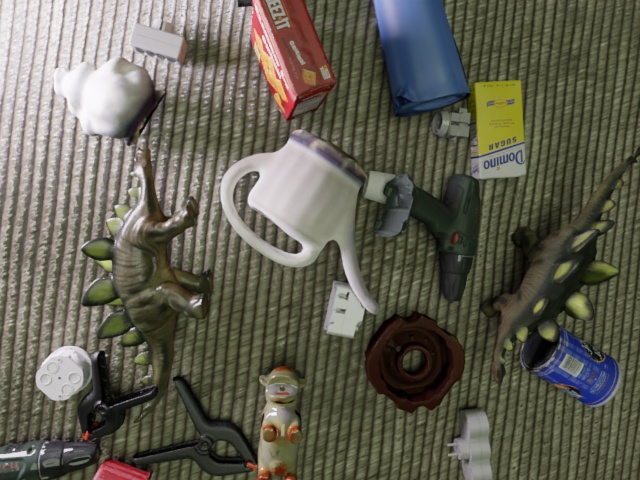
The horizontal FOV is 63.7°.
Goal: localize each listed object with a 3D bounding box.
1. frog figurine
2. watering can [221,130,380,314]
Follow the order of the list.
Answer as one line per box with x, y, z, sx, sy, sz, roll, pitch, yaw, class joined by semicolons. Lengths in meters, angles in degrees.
-0.349;-0.237;0.831;0.158;0.125;0.136;30;108;-19;frog figurine
0.003;-0.044;0.881;0.347;0.104;0.225;34;87;-2;watering can
